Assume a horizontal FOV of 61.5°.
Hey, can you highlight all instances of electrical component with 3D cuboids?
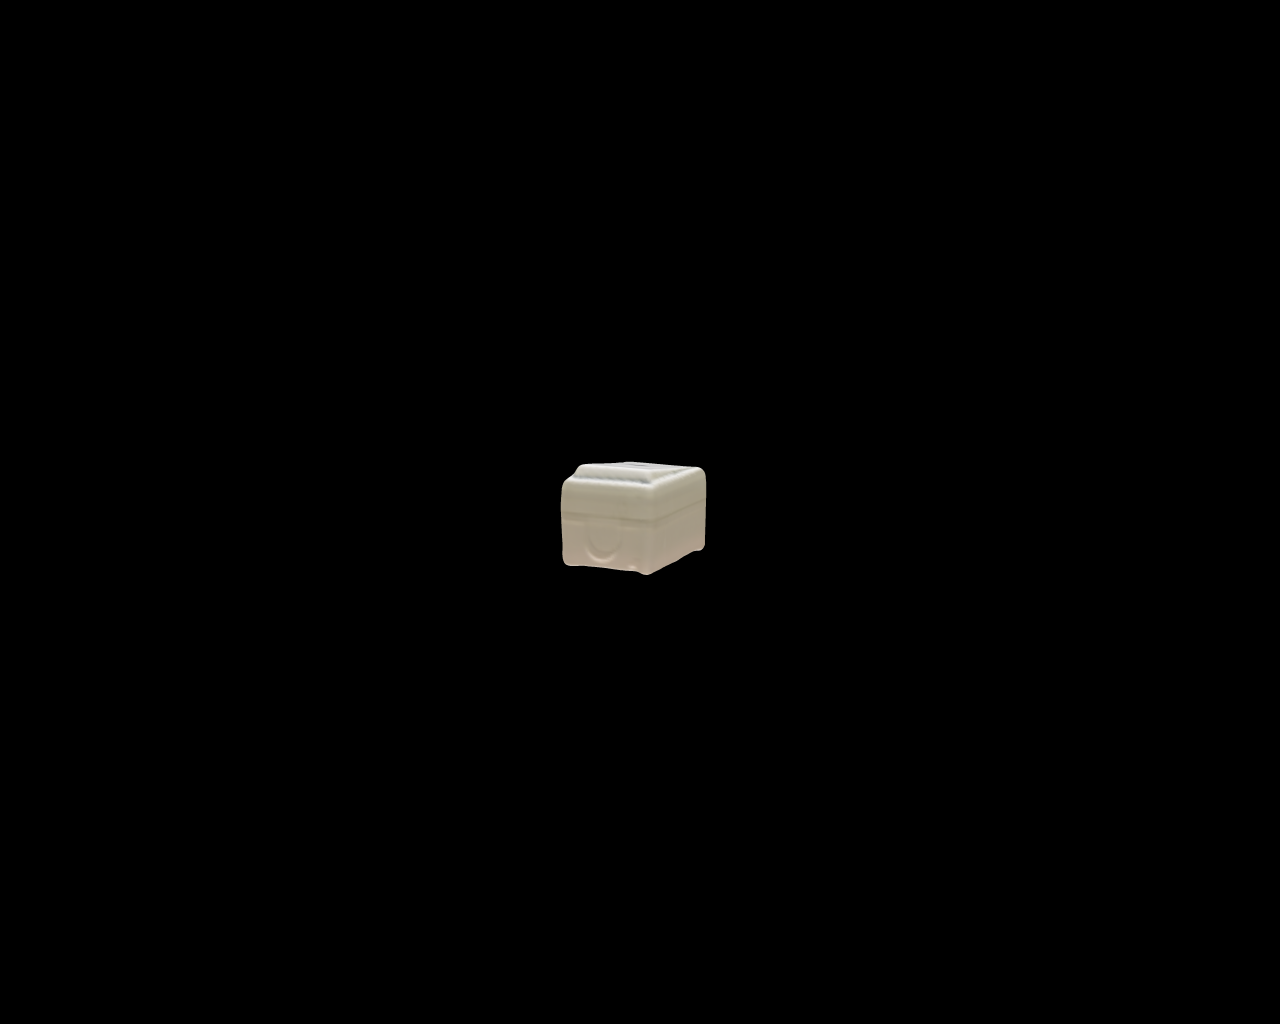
[{"bbox_3d":[0.001,-0.003,0.650,0.062,0.061,0.096,6,13,27],"label":"electrical component"}]
